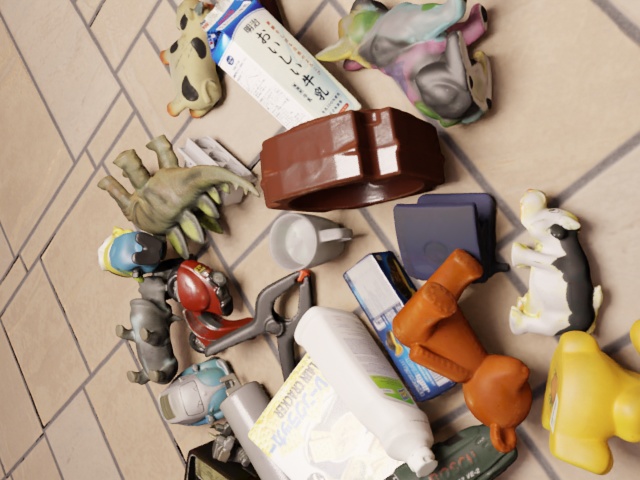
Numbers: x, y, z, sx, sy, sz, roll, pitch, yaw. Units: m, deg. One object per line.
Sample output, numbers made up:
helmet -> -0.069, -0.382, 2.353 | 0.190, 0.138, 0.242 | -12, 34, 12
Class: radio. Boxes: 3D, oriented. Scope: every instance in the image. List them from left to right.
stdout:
radio -> -0.129, 0.445, 0.896 | 0.230, 0.073, 0.131 | 19, 102, 33

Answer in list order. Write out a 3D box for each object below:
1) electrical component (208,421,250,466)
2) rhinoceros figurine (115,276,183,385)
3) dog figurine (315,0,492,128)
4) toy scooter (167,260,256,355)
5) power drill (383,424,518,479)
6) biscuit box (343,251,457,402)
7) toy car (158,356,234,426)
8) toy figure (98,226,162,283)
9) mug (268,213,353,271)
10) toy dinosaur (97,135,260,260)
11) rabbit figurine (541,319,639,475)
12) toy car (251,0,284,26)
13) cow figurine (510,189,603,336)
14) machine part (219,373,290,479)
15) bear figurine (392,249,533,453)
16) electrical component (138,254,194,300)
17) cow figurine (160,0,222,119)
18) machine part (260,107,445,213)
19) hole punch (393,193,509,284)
electrical component -> -0.152, 0.340, 0.898 | 0.078, 0.102, 0.045 | 12, 84, -5
rhinoceros figurine -> -0.285, 0.157, 0.929 | 0.073, 0.112, 0.190 | -10, 88, 30
dog figurine -> 0.102, -0.231, 0.697 | 0.219, 0.108, 0.191 | -2, 94, 39
toy scooter -> -0.174, 0.118, 0.901 | 0.135, 0.075, 0.183 | 1, 116, 28
power drill -> 0.167, 0.349, 0.640 | 0.232, 0.086, 0.207 | -36, 76, -11
biscuit box -> 0.114, 0.112, 0.724 | 0.059, 0.063, 0.203 | -41, 70, 28
toy car -> -0.228, 0.274, 0.942 | 0.162, 0.103, 0.109 | -26, 77, 30
toy figure -> -0.320, 0.028, 0.916 | 0.180, 0.089, 0.082 | -7, 45, 49
mug -> -0.002, -0.002, 0.772 | 0.110, 0.107, 0.080 | -19, 82, 30
toy dinosaur -> -0.248, -0.071, 0.898 | 0.198, 0.105, 0.472 | 56, 148, -12
rabbit figurine -> 0.335, 0.163, 0.564 | 0.173, 0.122, 0.162 | 12, 89, 19
toy car -> -0.089, -0.344, 0.831 | 0.053, 0.089, 0.202 | -22, 81, 33
cow figurine -> 0.269, 0.026, 0.611 | 0.098, 0.068, 0.167 | 3, 97, 29
machine part -> -0.087, 0.315, 0.858 | 0.079, 0.079, 0.243 | -50, 63, 25
bear figurine -> 0.180, 0.130, 0.615 | 0.196, 0.120, 0.132 | 43, 135, 13
electrical component -> -0.280, 0.074, 0.995 | 0.119, 0.048, 0.074 | -17, 92, 35
cow figurine -> -0.211, -0.318, 0.919 | 0.127, 0.085, 0.195 | -12, 83, 40
machine part -> 0.040, -0.095, 0.683 | 0.202, 0.201, 0.087 | -10, 84, 35
hole punch -> 0.157, -0.001, 0.678 | 0.142, 0.092, 0.115 | 0, 96, 31
